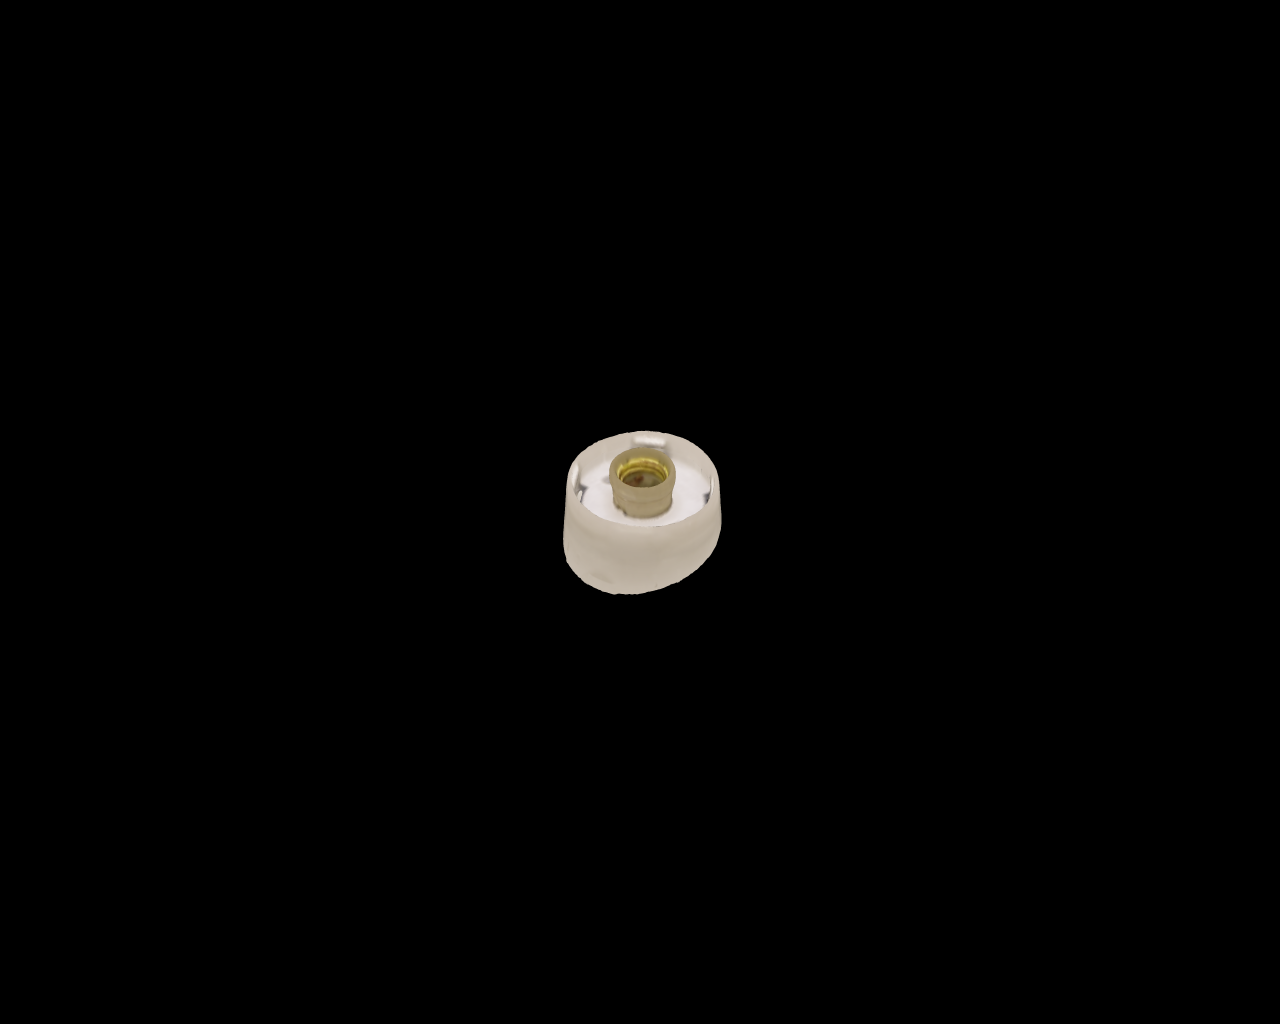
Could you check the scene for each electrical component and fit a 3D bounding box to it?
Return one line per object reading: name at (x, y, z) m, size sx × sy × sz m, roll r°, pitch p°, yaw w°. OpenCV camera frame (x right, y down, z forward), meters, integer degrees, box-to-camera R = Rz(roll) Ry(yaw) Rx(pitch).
electrical component at (0.001, -0.003, 0.650) m, size 0.099 × 0.064 × 0.099 m, roll 0°, pitch 42°, yaw 0°
